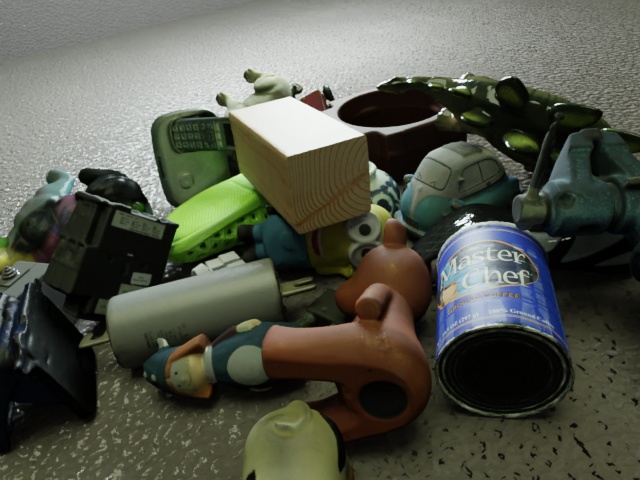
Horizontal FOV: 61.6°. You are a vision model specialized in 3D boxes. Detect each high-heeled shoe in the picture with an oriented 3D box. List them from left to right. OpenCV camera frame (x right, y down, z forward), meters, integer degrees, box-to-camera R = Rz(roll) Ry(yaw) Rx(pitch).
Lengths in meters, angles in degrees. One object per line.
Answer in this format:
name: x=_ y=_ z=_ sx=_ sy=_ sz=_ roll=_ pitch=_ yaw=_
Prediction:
high-heeled shoe: x=0.207 y=0.024 z=0.574 sx=0.249 sy=0.145 sz=0.086 roll=-33 pitch=14 yaw=18

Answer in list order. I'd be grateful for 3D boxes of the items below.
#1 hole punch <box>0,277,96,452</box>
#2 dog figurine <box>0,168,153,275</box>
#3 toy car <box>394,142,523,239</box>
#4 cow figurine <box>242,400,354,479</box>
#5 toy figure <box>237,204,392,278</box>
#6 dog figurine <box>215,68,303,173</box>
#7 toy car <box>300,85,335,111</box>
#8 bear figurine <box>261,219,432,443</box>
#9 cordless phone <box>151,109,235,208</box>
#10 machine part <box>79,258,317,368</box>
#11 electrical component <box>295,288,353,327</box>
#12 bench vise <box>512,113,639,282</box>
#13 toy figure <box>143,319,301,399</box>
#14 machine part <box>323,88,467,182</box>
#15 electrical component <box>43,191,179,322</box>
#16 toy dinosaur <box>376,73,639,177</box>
hole punch: x=-0.280 y=0.116 z=0.502 sx=0.092 sy=0.115 sz=0.142 roll=-23 pitch=34 yaw=-5
dog figurine: x=-0.341 y=0.007 z=0.692 sx=0.192 sy=0.108 sz=0.219 roll=2 pitch=39 yaw=13
toy car: x=0.173 y=-0.067 z=0.661 sx=0.162 sy=0.102 sz=0.109 roll=-25 pitch=37 yaw=-18
cow figurine: x=-0.018 y=0.181 z=0.313 sx=0.086 sy=0.127 sz=0.195 roll=-9 pitch=30 yaw=8
toy figure: x=-0.002 y=-0.006 z=0.636 sx=0.180 sy=0.082 sz=0.089 roll=-4 pitch=35 yaw=14
dog figurine: x=-0.109 y=-0.199 z=0.923 sx=0.172 sy=0.121 sz=0.191 roll=-33 pitch=32 yaw=21
toy car: x=-0.006 y=-0.233 z=1.008 sx=0.089 sy=0.053 sz=0.202 roll=-28 pitch=30 yaw=10
bear figurine: x=0.037 y=0.071 z=0.475 sx=0.132 sy=0.120 sz=0.196 roll=-11 pitch=29 yaw=11
cordless phone: x=-0.146 y=-0.120 z=0.787 sx=0.184 sy=0.146 sz=0.089 roll=3 pitch=26 yaw=21
machine part: x=-0.122 y=0.074 z=0.549 sx=0.243 sy=0.079 sz=0.079 roll=-13 pitch=33 yaw=-6
electrical component: x=0.018 y=0.076 z=0.558 sx=0.063 sy=0.021 sz=0.094 roll=20 pitch=44 yaw=39
bench vise: x=0.278 y=0.010 z=0.424 sx=0.224 sy=0.128 sz=0.241 roll=4 pitch=52 yaw=-9
toy figure: x=-0.089 y=0.110 z=0.490 sx=0.155 sy=0.057 sz=0.064 roll=-11 pitch=70 yaw=0
machine part: x=0.116 y=-0.174 z=0.855 sx=0.201 sy=0.087 sz=0.202 roll=-21 pitch=33 yaw=-17
electrical component: x=-0.235 y=0.025 z=0.603 sx=0.058 sy=0.114 sz=0.134 roll=15 pitch=84 yaw=36
toy dinosaur: x=0.293 y=-0.121 z=0.656 sx=0.472 sy=0.105 sz=0.198 roll=19 pitch=18 yaw=6
